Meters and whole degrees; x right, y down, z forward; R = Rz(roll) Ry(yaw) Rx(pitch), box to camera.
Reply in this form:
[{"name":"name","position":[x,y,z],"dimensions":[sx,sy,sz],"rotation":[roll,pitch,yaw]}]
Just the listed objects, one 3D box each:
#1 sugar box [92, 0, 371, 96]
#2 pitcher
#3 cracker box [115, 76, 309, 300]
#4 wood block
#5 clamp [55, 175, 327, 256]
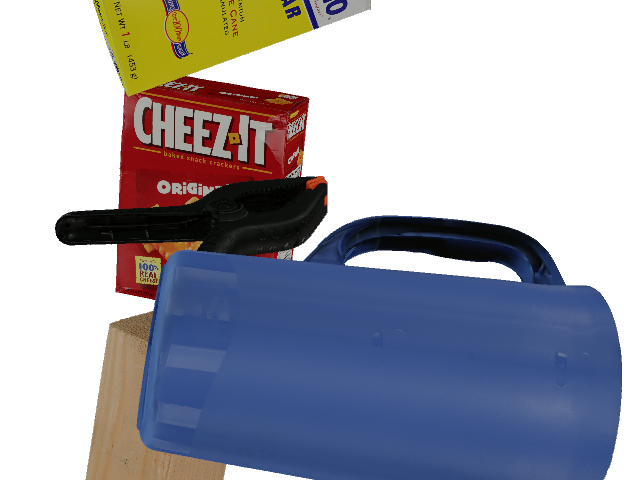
[{"name":"sugar box","position":[-0.053,-0.163,0.672],"dimensions":[0.176,0.048,0.093],"rotation":[-21,-35,-11]},{"name":"pitcher","position":[0.029,0.065,0.587],"dimensions":[0.242,0.145,0.149],"rotation":[9,15,-6]},{"name":"cracker box","position":[-0.107,-0.040,1.022],"dimensions":[0.164,0.214,0.072],"rotation":[11,22,12]},{"name":"wood block","position":[-0.139,0.173,0.932],"dimensions":[0.090,0.206,0.090],"rotation":[20,18,28]},{"name":"clamp","position":[-0.083,-0.012,0.808],"dimensions":[0.165,0.036,0.209],"rotation":[23,34,36]}]
